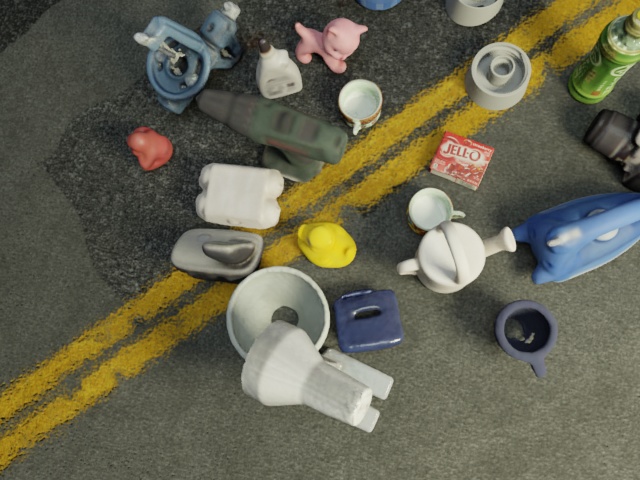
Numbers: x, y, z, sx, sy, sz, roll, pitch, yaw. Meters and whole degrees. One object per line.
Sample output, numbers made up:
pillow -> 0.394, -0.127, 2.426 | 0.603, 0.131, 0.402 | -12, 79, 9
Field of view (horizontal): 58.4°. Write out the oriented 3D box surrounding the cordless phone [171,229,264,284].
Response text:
cordless phone -> -0.175, 0.015, 0.915 | 0.147, 0.185, 0.094 | 2, 81, 6

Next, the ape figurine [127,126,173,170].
ape figurine -> -0.306, -0.165, 1.005 | 0.076, 0.092, 0.078 | 5, 81, 7

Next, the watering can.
watering can -> 0.205, 0.020, 0.872 | 0.173, 0.194, 0.101 | -36, 79, -1

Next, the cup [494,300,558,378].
cup -> 0.315, 0.153, 0.889 | 0.091, 0.095, 0.118 | -18, 79, 3

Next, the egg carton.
egg carton -> -0.138, -0.075, 0.985 | 0.150, 0.069, 0.107 | 6, 81, 7

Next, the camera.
camera -> 0.512, -0.172, 0.920 | 0.136, 0.101, 0.143 | 31, 85, 10

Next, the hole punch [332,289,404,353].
hole punch -> 0.075, 0.129, 0.919 | 0.108, 0.091, 0.101 | -11, 80, 4

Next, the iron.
iron -> 0.439, -0.026, 0.883 | 0.258, 0.141, 0.118 | -23, 79, 2

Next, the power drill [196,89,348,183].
power drill -> -0.067, -0.163, 0.922 | 0.229, 0.208, 0.076 | 16, 82, 8

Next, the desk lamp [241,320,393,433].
desk lamp -> 0.003, 0.209, 0.851 | 0.203, 0.213, 0.118 | 23, 84, 9

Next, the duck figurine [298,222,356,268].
duck figurine -> 0.009, 0.003, 0.949 | 0.104, 0.086, 0.077 | 24, 84, 9

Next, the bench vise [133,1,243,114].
bench vise -> -0.228, -0.335, 0.960 | 0.121, 0.220, 0.207 | 23, 84, 9

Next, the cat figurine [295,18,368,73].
cat figurine -> 0.016, -0.349, 0.990 | 0.127, 0.118, 0.067 | 17, 83, 8

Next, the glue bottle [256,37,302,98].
glue bottle -> -0.078, -0.293, 0.962 | 0.078, 0.173, 0.037 | -13, 79, 4

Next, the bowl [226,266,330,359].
bowl -> -0.065, 0.129, 0.941 | 0.167, 0.075, 0.167 | -1, 81, 6
